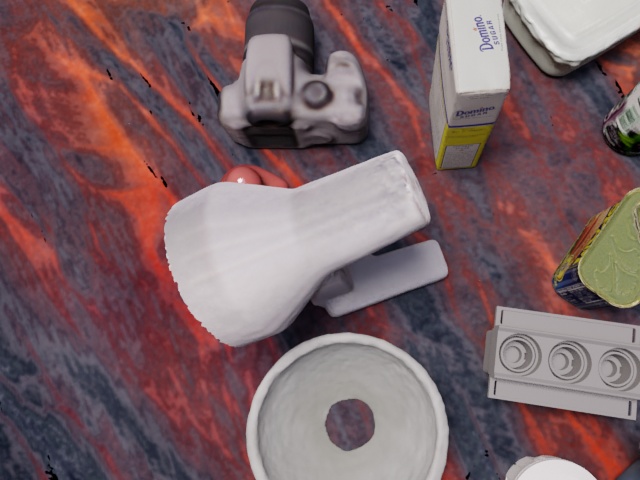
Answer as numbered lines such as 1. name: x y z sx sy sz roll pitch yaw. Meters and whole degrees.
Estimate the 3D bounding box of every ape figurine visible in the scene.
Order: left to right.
1. ape figurine: -0.068 -0.041 0.538 0.078 0.092 0.076 -17 79 1

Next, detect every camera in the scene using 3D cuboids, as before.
1. camera: -0.025 -0.167 0.553 0.143 0.101 0.137 -1 80 4

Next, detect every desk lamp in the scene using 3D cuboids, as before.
1. desk lamp: 0.004 0.002 0.463 0.203 0.213 0.118 -20 79 0

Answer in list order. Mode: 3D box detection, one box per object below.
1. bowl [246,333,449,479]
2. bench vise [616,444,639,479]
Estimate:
1. bowl: 0.024 0.166 0.502 0.167 0.075 0.167 -1 80 4
2. bench vise: 0.308 0.239 0.394 0.207 0.220 0.121 34 84 9
